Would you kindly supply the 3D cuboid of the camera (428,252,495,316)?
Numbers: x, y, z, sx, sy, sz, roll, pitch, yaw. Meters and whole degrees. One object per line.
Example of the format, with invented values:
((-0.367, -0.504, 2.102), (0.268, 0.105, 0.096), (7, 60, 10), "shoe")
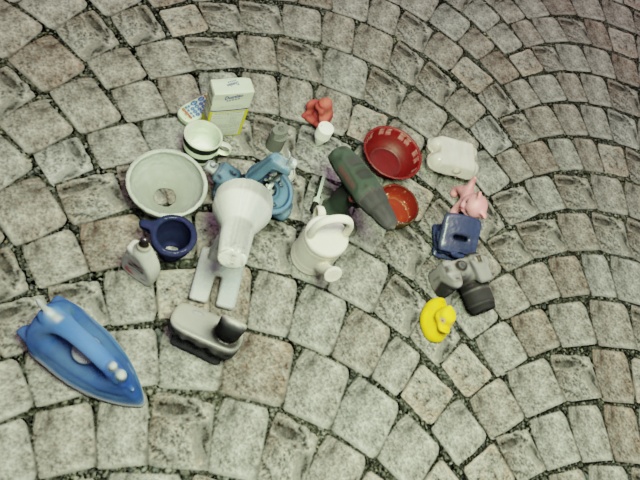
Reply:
((0.356, 0.108, 1.363), (0.143, 0.100, 0.136), (-10, 70, -24), "camera")

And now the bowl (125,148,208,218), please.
((-0.328, -0.108, 1.226), (0.168, 0.074, 0.167), (8, 63, -17), "bowl")

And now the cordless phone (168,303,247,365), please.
((-0.207, 0.158, 1.081), (0.148, 0.185, 0.094), (23, 60, -8), "cordless phone")

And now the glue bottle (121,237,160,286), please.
((-0.341, 0.031, 1.097), (0.078, 0.173, 0.037), (33, 59, -2), "glue bottle")

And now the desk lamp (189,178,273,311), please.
((-0.175, 0.008, 1.147), (0.118, 0.213, 0.203), (15, 61, -13), "desk lamp")

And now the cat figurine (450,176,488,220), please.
((0.388, -0.102, 1.464), (0.067, 0.117, 0.128), (13, 62, -14), "cat figurine")

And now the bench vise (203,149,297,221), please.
((-0.140, -0.123, 1.218), (0.208, 0.219, 0.121), (5, 64, -18), "bench vise")

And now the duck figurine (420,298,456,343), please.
((0.279, 0.176, 1.311), (0.078, 0.086, 0.104), (17, 61, -12), "duck figurine")

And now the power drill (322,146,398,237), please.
((0.076, -0.086, 1.288), (0.076, 0.208, 0.229), (-21, 74, -27), "power drill")

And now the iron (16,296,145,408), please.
((-0.406, 0.199, 1.012), (0.258, 0.141, 0.119), (39, 59, 0), "iron")

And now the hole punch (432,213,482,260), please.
((0.340, -0.004, 1.416), (0.109, 0.091, 0.101), (12, 62, -15), "hole punch")

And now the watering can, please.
((0.013, 0.004, 1.230), (0.101, 0.194, 0.173), (-22, 75, -27), "watering can")

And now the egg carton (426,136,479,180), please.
((0.353, -0.217, 1.534), (0.150, 0.069, 0.107), (10, 63, -16), "egg carton")

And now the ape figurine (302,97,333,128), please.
((0.004, -0.327, 1.443), (0.076, 0.092, 0.078), (-2, 67, -21), "ape figurine")

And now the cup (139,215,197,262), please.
((-0.314, 0.002, 1.167), (0.118, 0.095, 0.092), (23, 60, -9), "cup")
